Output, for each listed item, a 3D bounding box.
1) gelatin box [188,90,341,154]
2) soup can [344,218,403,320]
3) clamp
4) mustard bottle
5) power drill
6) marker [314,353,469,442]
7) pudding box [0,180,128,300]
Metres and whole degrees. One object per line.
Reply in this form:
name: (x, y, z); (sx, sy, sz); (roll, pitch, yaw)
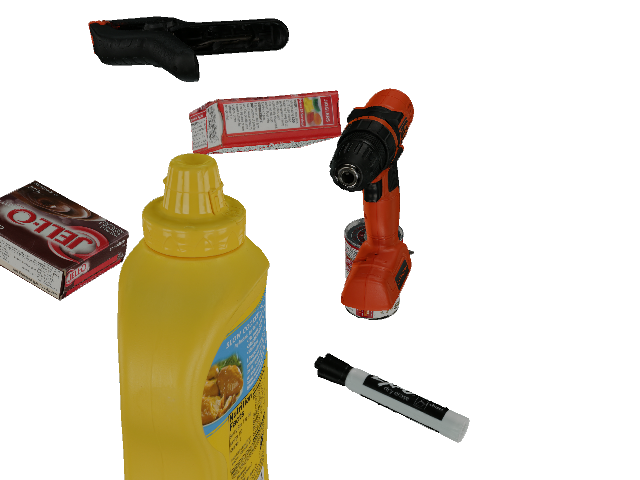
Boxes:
gelatin box: (-0.036, -0.071, 0.648); (0.073, 0.030, 0.089); (-6, 3, -17)
soup can: (0.061, 0.034, 1.246); (0.068, 0.102, 0.068); (0, 32, 0)
clamp: (-0.113, -0.160, 0.852); (0.172, 0.039, 0.120); (20, 28, 41)
mustard bottle: (-0.052, 0.056, 0.451); (0.058, 0.192, 0.096); (9, 25, 15)
power drill: (0.050, -0.032, 0.998); (0.057, 0.188, 0.184); (8, 28, 16)
marker: (0.049, 0.112, 0.771); (0.121, 0.020, 0.020); (23, 9, 22)
pudding box: (-0.242, -0.002, 0.944); (0.114, 0.039, 0.089); (26, 31, 17)
